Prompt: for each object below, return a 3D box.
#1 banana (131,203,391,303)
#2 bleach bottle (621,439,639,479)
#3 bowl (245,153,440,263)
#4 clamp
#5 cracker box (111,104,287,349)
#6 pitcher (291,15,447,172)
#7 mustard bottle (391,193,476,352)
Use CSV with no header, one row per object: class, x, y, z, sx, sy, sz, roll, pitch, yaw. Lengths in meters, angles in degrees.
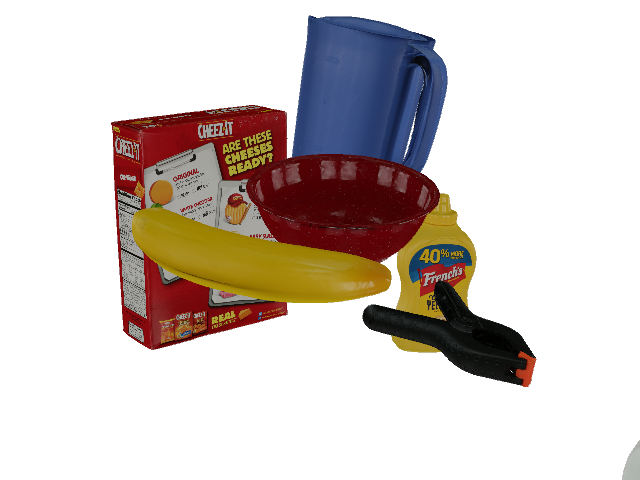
banana,-0.054,0.007,0.685,0.198,0.037,0.069,17,35,28
bleach bottle,0.265,0.098,0.619,0.103,0.068,0.250,18,30,32
bowl,0.018,-0.020,0.895,0.162,0.055,0.162,2,24,-1
clamp,0.139,0.086,1.029,0.172,0.039,0.120,26,37,31
cracker box,-0.115,-0.017,1.046,0.163,0.214,0.072,-12,20,-36
pitcher,0.040,-0.106,1.112,0.145,0.243,0.149,10,16,-2
mustard bottle,0.140,0.038,1.292,0.096,0.192,0.058,0,14,-12
